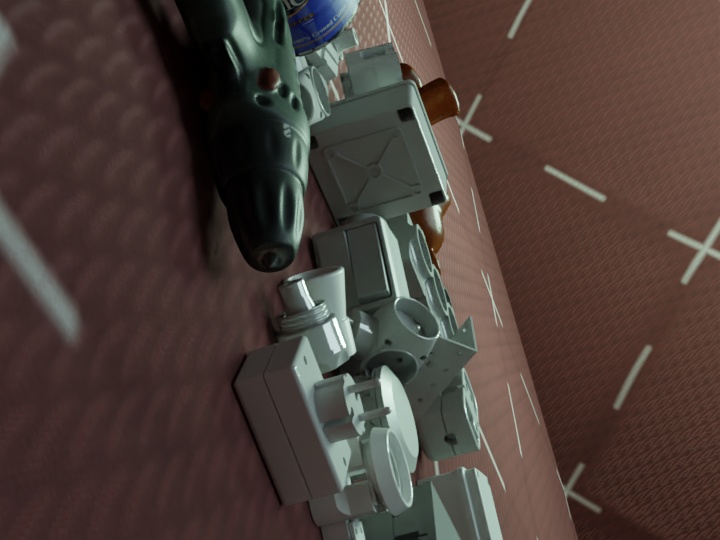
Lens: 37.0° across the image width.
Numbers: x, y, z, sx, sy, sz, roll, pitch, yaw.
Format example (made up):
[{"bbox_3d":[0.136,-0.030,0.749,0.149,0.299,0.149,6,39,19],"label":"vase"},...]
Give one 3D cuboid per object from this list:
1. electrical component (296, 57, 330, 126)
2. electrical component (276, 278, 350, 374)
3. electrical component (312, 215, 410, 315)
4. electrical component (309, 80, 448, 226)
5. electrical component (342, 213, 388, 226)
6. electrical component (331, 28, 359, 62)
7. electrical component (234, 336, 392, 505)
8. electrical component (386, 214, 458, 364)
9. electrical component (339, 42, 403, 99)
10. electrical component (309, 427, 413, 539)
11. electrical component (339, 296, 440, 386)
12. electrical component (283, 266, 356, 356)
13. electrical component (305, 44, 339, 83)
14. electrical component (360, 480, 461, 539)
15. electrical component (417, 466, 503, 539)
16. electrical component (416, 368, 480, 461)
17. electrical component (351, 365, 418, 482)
[{"bbox_3d":[-0.058,-0.155,0.868,0.077,0.044,0.079,-69,141,-71],"label":"electrical component"},{"bbox_3d":[-0.035,0.037,0.705,0.043,0.043,0.062,-51,123,-76],"label":"electrical component"},{"bbox_3d":[0.000,0.000,0.878,0.061,0.062,0.096,51,25,-62],"label":"electrical component"},{"bbox_3d":[0.014,-0.103,0.977,0.056,0.109,0.108,-86,157,-54],"label":"electrical component"},{"bbox_3d":[0.004,-0.017,0.970,0.066,0.048,0.055,58,27,-53],"label":"electrical component"},{"bbox_3d":[-0.033,-0.212,1.024,0.043,0.062,0.043,-16,90,-79],"label":"electrical component"},{"bbox_3d":[-0.020,0.082,0.625,0.047,0.076,0.083,-73,145,-70],"label":"electrical component"},{"bbox_3d":[0.052,0.029,1.089,0.089,0.062,0.150,-89,159,-56],"label":"electrical component"},{"bbox_3d":[0.015,-0.160,1.012,0.050,0.056,0.089,-101,177,-62],"label":"electrical component"},{"bbox_3d":[-0.001,0.134,0.695,0.058,0.057,0.078,38,37,-71],"label":"electrical component"},{"bbox_3d":[0.007,0.055,0.827,0.079,0.077,0.044,25,33,-23],"label":"electrical component"},{"bbox_3d":[-0.026,0.034,0.762,0.044,0.044,0.065,-51,129,-77],"label":"electrical component"},{"bbox_3d":[-0.049,-0.188,0.923,0.055,0.048,0.066,51,22,-28],"label":"electrical component"},{"bbox_3d":[0.047,0.235,0.765,0.089,0.062,0.150,-93,162,-50],"label":"electrical component"},{"bbox_3d":[0.100,0.249,1.016,0.078,0.057,0.113,48,27,-65],"label":"electrical component"},{"bbox_3d":[0.084,0.146,1.082,0.095,0.059,0.053,-81,153,-65],"label":"electrical component"},{"bbox_3d":[0.009,0.114,0.788,0.080,0.051,0.080,-17,90,-79],"label":"electrical component"}]
